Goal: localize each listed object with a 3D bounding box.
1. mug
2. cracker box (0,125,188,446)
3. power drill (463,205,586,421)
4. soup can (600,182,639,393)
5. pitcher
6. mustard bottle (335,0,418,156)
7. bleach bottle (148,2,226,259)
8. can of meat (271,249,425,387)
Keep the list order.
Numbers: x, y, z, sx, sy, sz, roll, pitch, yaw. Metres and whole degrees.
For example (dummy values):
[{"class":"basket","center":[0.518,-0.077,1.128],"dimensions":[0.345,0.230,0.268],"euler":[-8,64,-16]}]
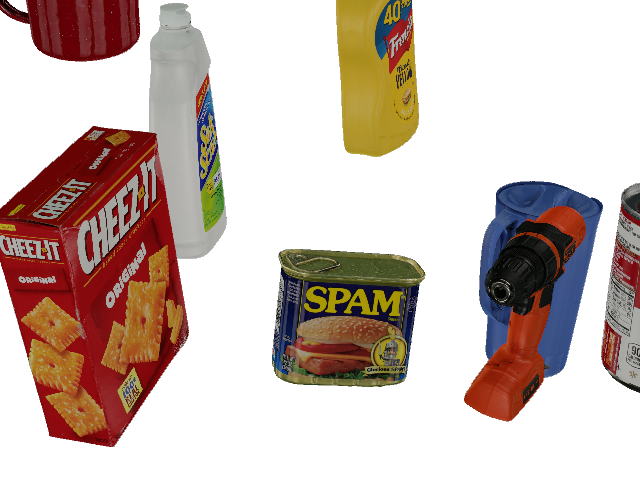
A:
[{"class":"mug","center":[-0.189,-0.186,0.792],"dimensions":[0.117,0.081,0.093],"euler":[3,34,2]},{"class":"cracker box","center":[-0.180,0.036,0.890],"dimensions":[0.072,0.214,0.164],"euler":[6,33,17]},{"class":"power drill","center":[0.187,0.073,1.001],"dimensions":[0.057,0.188,0.184],"euler":[24,31,24]},{"class":"soup can","center":[0.191,0.026,0.578],"dimensions":[0.068,0.102,0.068],"euler":[0,25,0]},{"class":"pitcher","center":[0.273,0.055,1.384],"dimensions":[0.149,0.243,0.145],"euler":[5,23,3]},{"class":"mustard bottle","center":[0.048,-0.175,0.910],"dimensions":[0.058,0.192,0.096],"euler":[11,34,27]},{"class":"bleach bottle","center":[-0.143,-0.114,1.095],"dimensions":[0.068,0.251,0.102],"euler":[5,27,13]},{"class":"can of meat","center":[0.017,0.056,0.760],"dimensions":[0.102,0.084,0.057],"euler":[4,16,-10]}]
